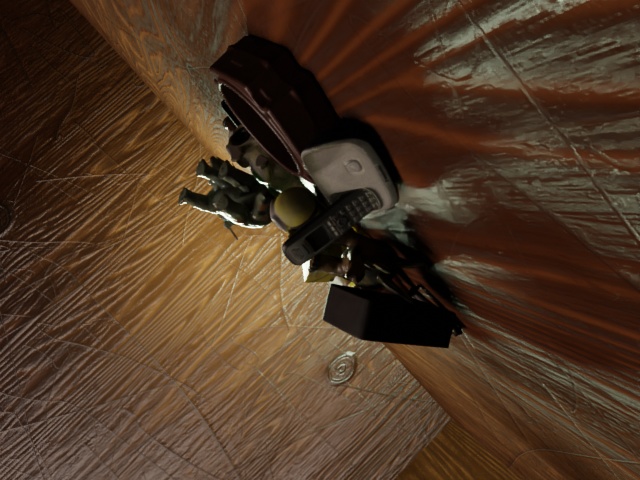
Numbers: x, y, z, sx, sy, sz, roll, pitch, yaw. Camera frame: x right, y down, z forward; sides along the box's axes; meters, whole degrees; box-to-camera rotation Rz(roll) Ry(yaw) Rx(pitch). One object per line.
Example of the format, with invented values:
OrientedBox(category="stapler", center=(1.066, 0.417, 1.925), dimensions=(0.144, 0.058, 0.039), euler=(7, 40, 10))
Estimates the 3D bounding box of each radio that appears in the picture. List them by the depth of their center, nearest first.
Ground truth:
OrientedBox(category="radio", center=(0.125, 0.138, 0.977), dimensions=(0.229, 0.073, 0.131), euler=(14, 180, -36))

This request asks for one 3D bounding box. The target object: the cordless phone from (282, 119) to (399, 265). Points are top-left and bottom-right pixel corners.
OrientedBox(category="cordless phone", center=(0.005, -0.058, 0.725), dimensions=(0.089, 0.184, 0.146), euler=(47, 176, 45))

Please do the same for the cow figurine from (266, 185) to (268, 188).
OrientedBox(category="cow figurine", center=(-0.051, -0.084, 1.399), dimensions=(0.195, 0.085, 0.127), euler=(42, 167, 18))

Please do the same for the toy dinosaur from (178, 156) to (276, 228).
OrientedBox(category="toy dinosaur", center=(-0.160, -0.082, 1.128), dimensions=(0.192, 0.131, 0.405), euler=(20, -175, -39))

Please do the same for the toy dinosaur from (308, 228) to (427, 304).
OrientedBox(category="toy dinosaur", center=(0.085, 0.041, 0.971), dimensions=(0.199, 0.105, 0.471), euler=(25, -174, 3))

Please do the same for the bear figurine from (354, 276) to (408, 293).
OrientedBox(category="bear figurine", center=(0.164, 0.157, 1.208), dimensions=(0.196, 0.132, 0.120), euler=(47, 143, -3))

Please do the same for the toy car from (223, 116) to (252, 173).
OrientedBox(category="toy car", center=(-0.205, -0.257, 1.469), dimensions=(0.089, 0.053, 0.202), euler=(49, 171, 29))

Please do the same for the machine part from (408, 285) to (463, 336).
OrientedBox(category="machine part", center=(0.242, 0.150, 1.132), dimensions=(0.139, 0.039, 0.084), euler=(43, -179, 14))

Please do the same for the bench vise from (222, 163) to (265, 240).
OrientedBox(category="bench vise", center=(-0.212, -0.126, 1.585), dimensions=(0.224, 0.240, 0.128), euler=(17, 150, 44))

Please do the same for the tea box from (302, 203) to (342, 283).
OrientedBox(category="tea box", center=(-0.002, -0.003, 1.157), dimensions=(0.098, 0.068, 0.170), euler=(112, 155, -55))

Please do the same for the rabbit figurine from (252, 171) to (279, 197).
OrientedBox(category="rabbit figurine", center=(-0.099, -0.132, 1.233), dimensions=(0.170, 0.121, 0.159), euler=(42, 167, 16))

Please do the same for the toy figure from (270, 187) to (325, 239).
OrientedBox(category="toy figure", center=(-0.029, -0.046, 1.013), dimensions=(0.082, 0.089, 0.180), euler=(42, -173, 28))

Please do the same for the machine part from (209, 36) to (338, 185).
OrientedBox(category="machine part", center=(-0.061, -0.189, 0.797), dimensions=(0.201, 0.087, 0.201), euler=(39, 172, 47))

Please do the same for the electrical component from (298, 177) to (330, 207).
OrientedBox(category="electrical component", center=(0.013, -0.106, 0.951), dimensions=(0.134, 0.058, 0.114), euler=(45, 175, 22))

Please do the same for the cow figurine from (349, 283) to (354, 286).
OrientedBox(category="cow figurine", center=(0.129, 0.133, 1.659), dimensions=(0.167, 0.068, 0.098), euler=(44, 179, 31))

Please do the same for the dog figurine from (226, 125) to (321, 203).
OrientedBox(category="dog figurine", center=(-0.089, -0.145, 1.094), dimensions=(0.173, 0.121, 0.190), euler=(42, 173, 39))
